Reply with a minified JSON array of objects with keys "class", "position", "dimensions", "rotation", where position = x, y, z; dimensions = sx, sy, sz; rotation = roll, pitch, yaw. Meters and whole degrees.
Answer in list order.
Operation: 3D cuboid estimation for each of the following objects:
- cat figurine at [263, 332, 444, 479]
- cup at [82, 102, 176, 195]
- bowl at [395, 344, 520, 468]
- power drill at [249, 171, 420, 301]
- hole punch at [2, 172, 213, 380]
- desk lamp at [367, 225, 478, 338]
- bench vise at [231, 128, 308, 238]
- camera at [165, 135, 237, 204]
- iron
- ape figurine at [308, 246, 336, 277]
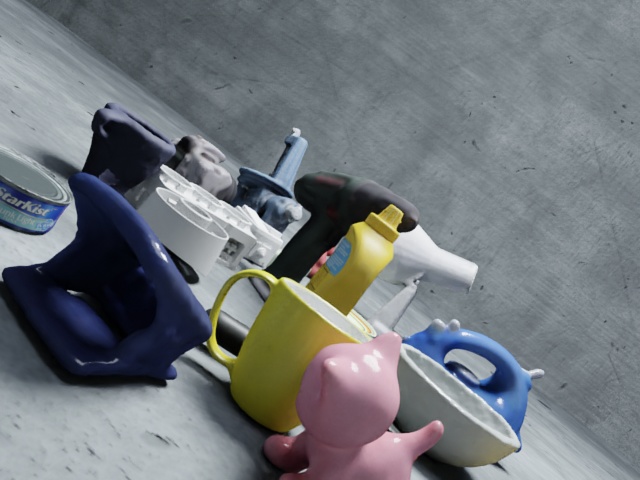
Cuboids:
[{"class":"cat figurine","position":[0.027,0.117,0.366],"dimensions":[0.128,0.117,0.067],"rotation":[35,5,-26]},{"class":"cup","position":[-0.232,-0.097,0.649],"dimensions":[0.091,0.095,0.118],"rotation":[39,5,14]},{"class":"bowl","position":[0.132,0.195,0.637],"dimensions":[0.167,0.074,0.167],"rotation":[37,5,-3]},{"class":"power drill","position":[0.007,0.003,0.754],"dimensions":[0.076,0.208,0.228],"rotation":[34,6,-38]},{"class":"hole punch","position":[-0.119,0.023,0.358],"dimensions":[0.108,0.091,0.101],"rotation":[40,5,28]},{"class":"desk lamp","position":[0.172,0.094,1.048],"dimensions":[0.203,0.213,0.118],"rotation":[38,5,13]},{"class":"bench vise","position":[-0.074,-0.108,1.140],"dimensions":[0.206,0.219,0.122],"rotation":[40,5,30]},{"class":"camera","position":[-0.194,-0.109,0.995],"dimensions":[0.142,0.101,0.137],"rotation":[41,6,38]},{"class":"iron","position":[0.192,0.183,0.789],"dimensions":[0.259,0.141,0.118],"rotation":[36,5,-20]},{"class":"ape figurine","position":[-0.002,0.030,1.129],"dimensions":[0.076,0.092,0.077],"rotation":[34,6,-34]}]
